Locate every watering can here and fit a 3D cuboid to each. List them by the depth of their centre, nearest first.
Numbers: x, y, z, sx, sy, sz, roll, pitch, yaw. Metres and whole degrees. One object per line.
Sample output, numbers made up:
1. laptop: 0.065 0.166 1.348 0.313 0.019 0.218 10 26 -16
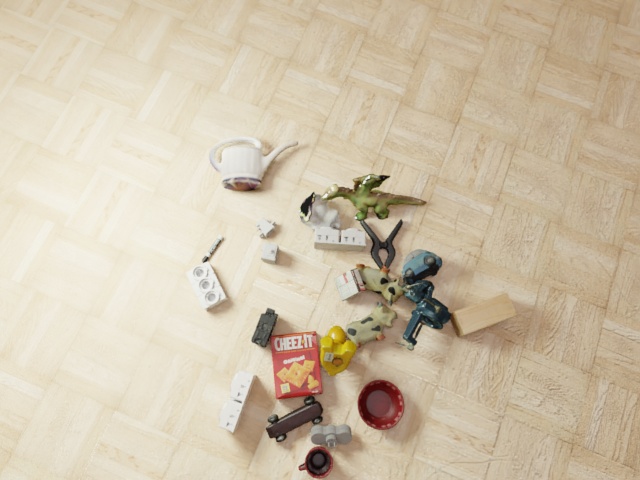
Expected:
1. watering can: -0.257 -0.297 1.988 0.348 0.102 0.227 -1 75 -1

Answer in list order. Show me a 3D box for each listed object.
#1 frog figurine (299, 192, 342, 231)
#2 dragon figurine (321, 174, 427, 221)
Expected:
1. frog figurine: 0.006 -0.098 1.954 0.158 0.121 0.140 23 58 -33
2. dragon figurine: 0.206 -0.171 1.899 0.410 0.239 0.124 -6 71 -1
